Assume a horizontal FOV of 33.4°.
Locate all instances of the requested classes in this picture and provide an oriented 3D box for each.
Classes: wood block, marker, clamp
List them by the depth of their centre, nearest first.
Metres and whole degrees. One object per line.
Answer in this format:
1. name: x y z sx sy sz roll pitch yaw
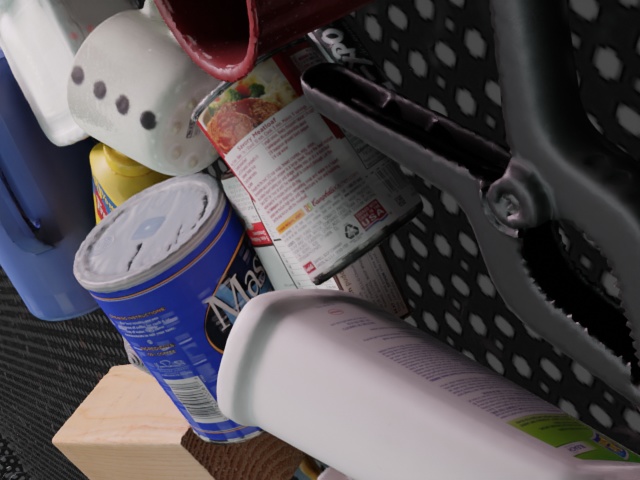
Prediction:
1. clamp: 0.083 -0.029 0.401 0.210 0.036 0.165 52 149 10
2. marker: 0.015 -0.082 0.496 0.121 0.020 0.020 55 155 12
3. wood block: -0.109 0.153 0.834 0.207 0.090 0.090 -13 123 51

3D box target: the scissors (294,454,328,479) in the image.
1. scissors: -0.022 0.183 0.861 0.202 0.016 0.096 14 129 58

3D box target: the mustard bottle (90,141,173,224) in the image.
1. mustard bottle: -0.139 -0.025 0.811 0.096 0.058 0.192 54 155 27

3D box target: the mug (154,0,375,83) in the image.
1. mug: -0.018 -0.128 0.433 0.093 0.081 0.117 56 156 10

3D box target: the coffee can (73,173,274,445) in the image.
1. coffee can: -0.073 0.044 0.670 0.103 0.102 0.140 22 148 55

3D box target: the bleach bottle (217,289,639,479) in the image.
1. bleach bottle: 0.076 0.096 0.454 0.251 0.102 0.068 25 105 37

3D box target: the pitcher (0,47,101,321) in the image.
1. pitcher: -0.247 -0.050 0.904 0.145 0.149 0.243 4 126 41

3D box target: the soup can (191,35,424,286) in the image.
1. soup can: -0.005 -0.038 0.514 0.102 0.068 0.069 54 156 0

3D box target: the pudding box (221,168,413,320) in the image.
1. pudding box: -0.004 0.001 0.602 0.113 0.039 0.090 63 155 -10
